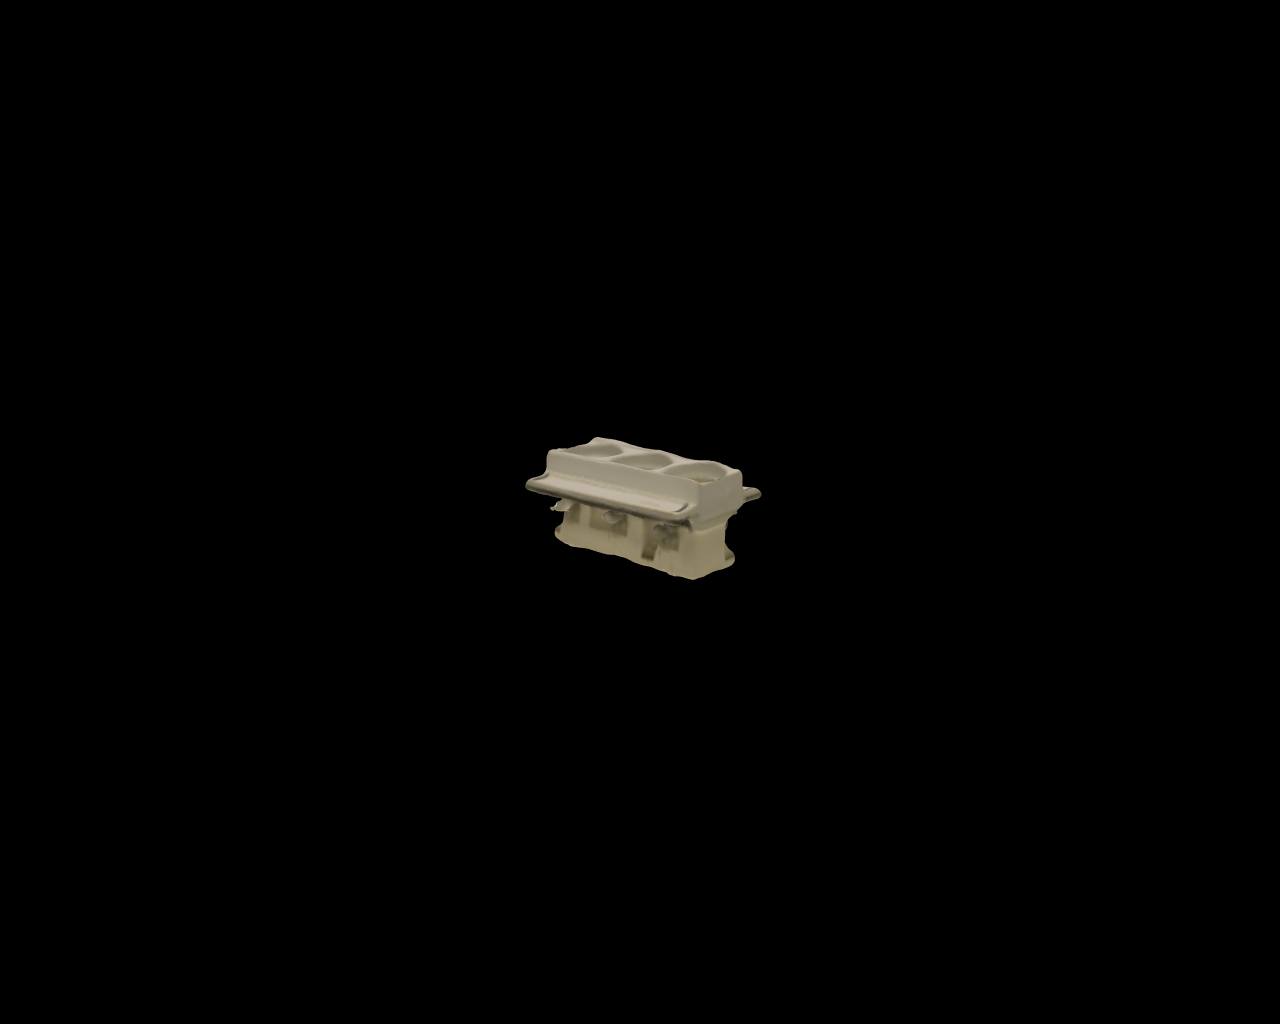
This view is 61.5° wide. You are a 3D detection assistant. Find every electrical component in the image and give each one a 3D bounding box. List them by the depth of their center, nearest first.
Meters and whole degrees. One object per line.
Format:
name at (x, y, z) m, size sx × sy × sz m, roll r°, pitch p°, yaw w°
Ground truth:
electrical component at (0.001, -0.003, 0.650) m, size 0.121 × 0.063 × 0.079 m, roll 15°, pitch 22°, yaw 40°
